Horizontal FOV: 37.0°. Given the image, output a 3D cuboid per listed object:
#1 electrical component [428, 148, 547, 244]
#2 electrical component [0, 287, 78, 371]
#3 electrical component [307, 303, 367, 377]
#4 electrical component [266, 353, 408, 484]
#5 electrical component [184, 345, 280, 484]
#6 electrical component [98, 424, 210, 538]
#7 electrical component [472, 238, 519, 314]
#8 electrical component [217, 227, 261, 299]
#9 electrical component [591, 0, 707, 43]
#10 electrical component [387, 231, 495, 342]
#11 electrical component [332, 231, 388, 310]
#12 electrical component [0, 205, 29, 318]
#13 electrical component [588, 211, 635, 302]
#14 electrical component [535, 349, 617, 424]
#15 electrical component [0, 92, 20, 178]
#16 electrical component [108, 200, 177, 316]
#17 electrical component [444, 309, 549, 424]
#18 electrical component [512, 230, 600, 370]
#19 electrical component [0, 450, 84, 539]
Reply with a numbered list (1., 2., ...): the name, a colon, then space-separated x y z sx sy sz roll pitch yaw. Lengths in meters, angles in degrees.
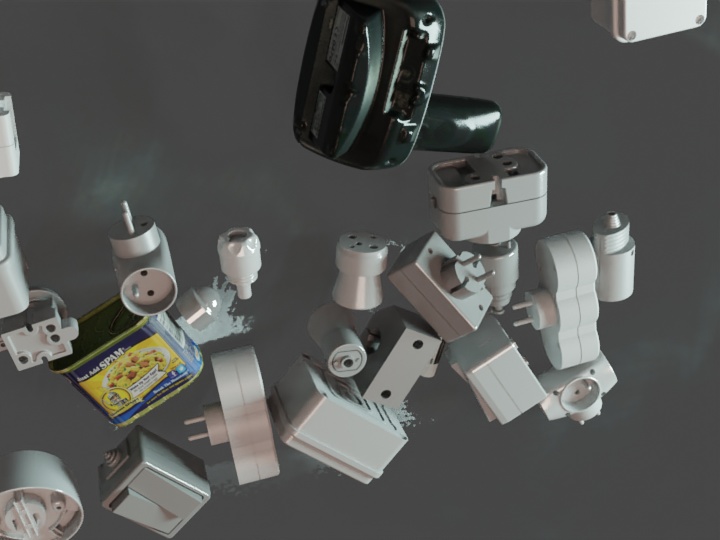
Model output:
1. electrical component: 0.109 -0.061 0.916 0.095 0.053 0.059 -11 122 -10
2. electrical component: -0.261 0.045 0.867 0.066 0.055 0.048 -18 123 -6
3. electrical component: -0.018 0.064 0.945 0.044 0.065 0.044 -7 121 -12
4. electrical component: -0.022 0.136 0.979 0.113 0.078 0.057 32 103 -29
5. electrical component: -0.120 0.135 0.964 0.074 0.052 0.138 -13 122 -9
6. electrical component: -0.191 0.191 0.971 0.096 0.061 0.061 36 104 -31
7. electrical component: 0.123 0.005 0.967 0.040 0.040 0.078 -13 123 -9
8. electrical component: -0.099 -0.004 0.900 0.035 0.035 0.061 -10 124 -11
9. electrical component: 0.227 -0.243 0.842 0.078 0.057 0.113 -14 123 -8
10. electrical component: 0.082 0.008 0.921 0.083 0.047 0.076 47 135 -14
11. electrical component: 0.000 0.000 0.925 0.045 0.045 0.055 -3 120 -15
12. electrical component: -0.314 0.002 0.813 0.113 0.078 0.057 -16 126 -7
13. electrical component: 0.229 -0.016 0.984 0.043 0.043 0.081 -12 122 -9
14. electrical component: 0.215 0.122 1.061 0.077 0.044 0.079 -30 123 3
15. electrical component: -0.296 -0.091 0.779 0.089 0.050 0.055 -6 121 -13
16. electrical component: -0.174 -0.016 0.844 0.043 0.077 0.079 -16 122 -7
17. electrical component: 0.128 0.097 1.010 0.061 0.061 0.096 -34 123 5
18. electrical component: 0.176 0.033 0.992 0.074 0.052 0.138 -15 123 -8
19. electrical component: -0.295 0.209 0.949 0.099 0.064 0.099 -7 121 -12
